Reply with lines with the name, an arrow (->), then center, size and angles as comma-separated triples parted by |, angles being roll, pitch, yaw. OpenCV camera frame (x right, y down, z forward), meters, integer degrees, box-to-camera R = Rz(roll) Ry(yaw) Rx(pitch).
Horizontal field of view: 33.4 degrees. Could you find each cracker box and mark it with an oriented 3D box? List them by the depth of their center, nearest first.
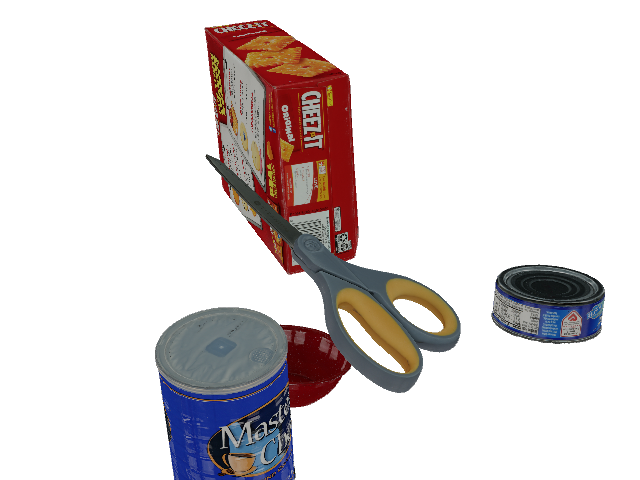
cracker box -> -0.036, -0.091, 0.938 | 0.072, 0.164, 0.214 | -11, 26, -16

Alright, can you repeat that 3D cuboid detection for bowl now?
bowl -> -0.041, 0.166, 1.358 | 0.162, 0.055, 0.162 | 4, 21, -2

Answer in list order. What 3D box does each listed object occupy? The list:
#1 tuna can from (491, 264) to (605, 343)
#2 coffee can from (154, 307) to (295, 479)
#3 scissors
tuna can -> 0.179, 0.048, 0.839 | 0.086, 0.034, 0.086 | 2, 19, -1
coffee can -> -0.074, 0.140, 0.859 | 0.103, 0.140, 0.103 | -2, 32, 1
scissors -> 0.012, 0.010, 0.655 | 0.096, 0.016, 0.202 | -7, 48, -36
